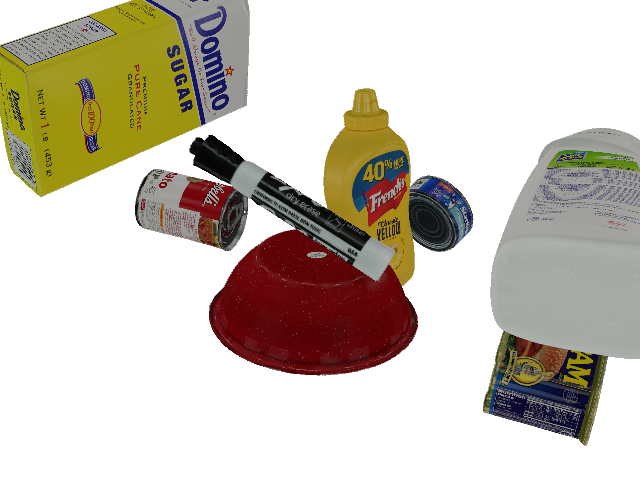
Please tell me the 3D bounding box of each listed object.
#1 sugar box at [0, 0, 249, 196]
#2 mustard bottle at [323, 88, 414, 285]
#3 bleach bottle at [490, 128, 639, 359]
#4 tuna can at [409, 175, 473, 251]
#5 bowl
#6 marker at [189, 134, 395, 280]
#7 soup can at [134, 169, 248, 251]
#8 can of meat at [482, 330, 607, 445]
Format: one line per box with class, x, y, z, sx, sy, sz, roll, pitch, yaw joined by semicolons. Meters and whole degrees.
sugar box;-0.124;-0.105;0.701;0.175;0.093;0.048;-28;49;-33
mustard bottle;0.045;-0.046;0.997;0.096;0.192;0.058;-20;25;-40
bleach bottle;0.174;-0.018;0.659;0.103;0.068;0.250;8;25;18
tuna can;0.130;-0.030;1.225;0.086;0.086;0.033;0;34;50
bowl;-0.004;0.035;0.812;0.162;0.055;0.162;2;27;-1
marker;-0.016;-0.019;0.559;0.121;0.020;0.020;32;3;5
soup can;-0.137;-0.033;1.134;0.102;0.068;0.068;14;4;17
can of meat;0.183;0.105;0.856;0.084;0.057;0.102;14;40;14
